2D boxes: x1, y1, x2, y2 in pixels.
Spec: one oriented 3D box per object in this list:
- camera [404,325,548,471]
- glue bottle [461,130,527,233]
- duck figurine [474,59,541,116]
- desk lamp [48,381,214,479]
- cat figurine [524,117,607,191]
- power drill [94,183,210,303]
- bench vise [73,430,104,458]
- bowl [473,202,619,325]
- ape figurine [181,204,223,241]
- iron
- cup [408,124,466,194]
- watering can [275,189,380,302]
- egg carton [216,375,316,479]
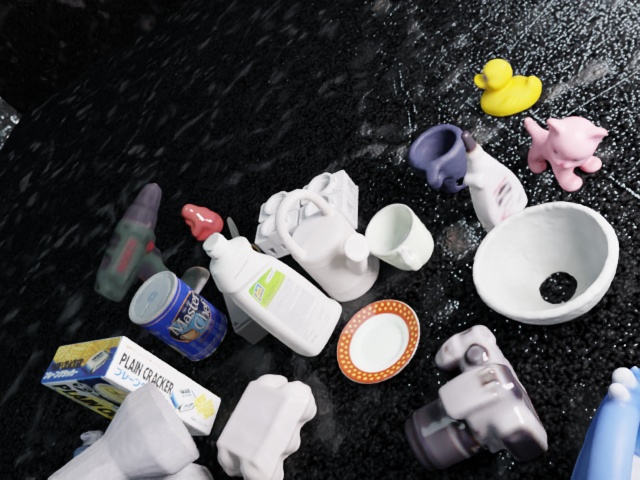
[{"bbox_3d":[0.157,0.183,0.639,0.136,0.101,0.143,-32,39,13],"label":"camera"},{"bbox_3d":[0.226,-0.083,0.774,0.037,0.174,0.078,17,66,48],"label":"glue bottle"},{"bbox_3d":[0.305,-0.260,0.946,0.104,0.086,0.077,1,55,41],"label":"duck figurine"},{"bbox_3d":[-0.228,0.313,0.756,0.203,0.214,0.117,-46,38,-5],"label":"desk lamp"},{"bbox_3d":[0.328,-0.133,0.778,0.067,0.118,0.127,-43,38,0],"label":"cat figurine"},{"bbox_3d":[-0.316,0.037,1.101,0.075,0.209,0.230,4,57,43],"label":"power drill"},{"bbox_3d":[-0.395,0.378,0.835,0.121,0.220,0.207,-28,40,18],"label":"bench vise"},{"bbox_3d":[0.276,0.040,0.693,0.167,0.075,0.167,-23,42,23],"label":"bowl"},{"bbox_3d":[-0.259,-0.044,1.224,0.076,0.092,0.078,-7,50,37],"label":"ape figurine"},{"bbox_3d":[0.262,0.202,0.496,0.118,0.142,0.258,-4,52,38],"label":"iron"},{"bbox_3d":[0.195,-0.108,0.889,0.091,0.095,0.118,-13,46,32],"label":"cup"},{"bbox_3d":[0.009,0.001,0.864,0.172,0.195,0.101,-8,50,36],"label":"watering can"},{"bbox_3d":[-0.073,0.261,0.790,0.107,0.070,0.150,4,57,43],"label":"egg carton"}]
